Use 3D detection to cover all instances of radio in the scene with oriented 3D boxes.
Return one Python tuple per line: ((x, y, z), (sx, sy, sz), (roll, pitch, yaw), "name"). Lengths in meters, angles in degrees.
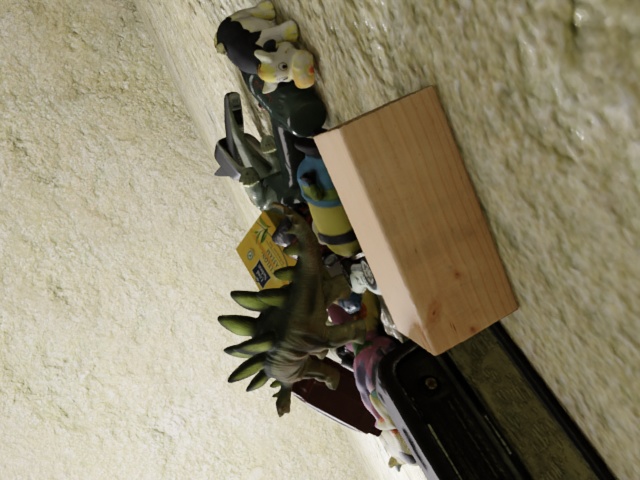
((0.155, 0.185, 0.497), (0.230, 0.131, 0.073), (58, 169, 28), "radio")

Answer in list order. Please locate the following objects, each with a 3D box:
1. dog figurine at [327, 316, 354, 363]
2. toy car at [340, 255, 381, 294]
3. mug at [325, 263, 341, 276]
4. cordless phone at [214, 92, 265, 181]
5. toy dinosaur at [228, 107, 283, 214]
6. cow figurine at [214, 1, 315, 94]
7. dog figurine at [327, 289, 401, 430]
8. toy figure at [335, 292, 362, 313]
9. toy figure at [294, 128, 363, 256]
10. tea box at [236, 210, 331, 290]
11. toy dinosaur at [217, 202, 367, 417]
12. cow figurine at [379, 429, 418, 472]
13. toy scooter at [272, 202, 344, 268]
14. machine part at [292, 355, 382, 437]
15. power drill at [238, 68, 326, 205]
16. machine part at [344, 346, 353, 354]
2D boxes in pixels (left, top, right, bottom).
((0.061, 0.258, 1.216), (0.172, 0.121, 0.191), (43, 166, -32), "dog figurine")
((0.079, 0.035, 0.663), (0.202, 0.073, 0.056), (159, 89, -79), "toy car")
((0.009, 0.062, 0.963), (0.109, 0.107, 0.080), (62, 169, 20), "mug")
((-0.170, -0.231, 1.168), (0.089, 0.146, 0.184), (10, 113, 23), "cordless phone")
((-0.082, -0.071, 1.088), (0.192, 0.131, 0.405), (92, 156, -66), "toy dinosaur")
((-0.074, -0.241, 0.687), (0.167, 0.098, 0.068), (55, 159, 40), "cow figurine")
((0.094, 0.180, 0.851), (0.191, 0.108, 0.219), (95, 150, -71), "dog figurine")
((0.041, 0.112, 1.069), (0.064, 0.057, 0.155), (27, -179, -22), "toy figure")
((0.019, -0.056, 0.719), (0.089, 0.082, 0.179), (-127, 17, -50), "toy figure")
((-0.061, 0.042, 0.898), (0.068, 0.098, 0.170), (13, -149, -48), "tea box")
((-0.039, 0.123, 0.765), (0.105, 0.198, 0.470), (-122, 33, -41), "toy dinosaur")
((0.168, 0.398, 1.064), (0.127, 0.085, 0.195), (64, 165, 7), "cow figurine")
((-0.002, -0.003, 0.852), (0.135, 0.075, 0.184), (38, -165, -9), "toy scooter")
((0.035, 0.293, 1.051), (0.201, 0.087, 0.201), (29, 172, -4), "machine part")
((-0.059, -0.171, 0.810), (0.232, 0.086, 0.207), (45, 144, 48), "power drill")
((0.085, 0.195, 1.041), (0.084, 0.039, 0.138), (25, 149, 15), "machine part")
